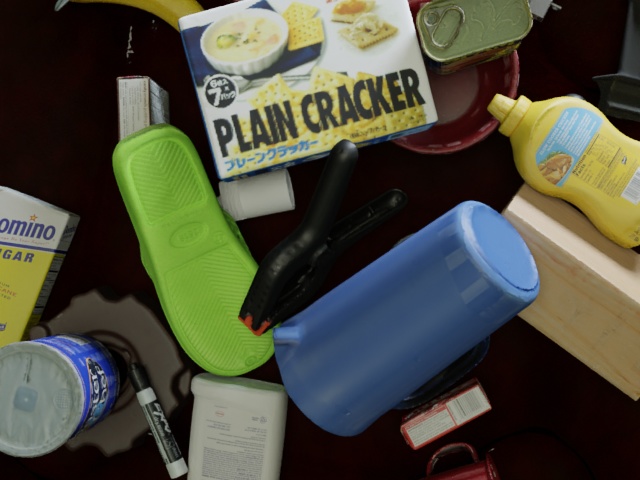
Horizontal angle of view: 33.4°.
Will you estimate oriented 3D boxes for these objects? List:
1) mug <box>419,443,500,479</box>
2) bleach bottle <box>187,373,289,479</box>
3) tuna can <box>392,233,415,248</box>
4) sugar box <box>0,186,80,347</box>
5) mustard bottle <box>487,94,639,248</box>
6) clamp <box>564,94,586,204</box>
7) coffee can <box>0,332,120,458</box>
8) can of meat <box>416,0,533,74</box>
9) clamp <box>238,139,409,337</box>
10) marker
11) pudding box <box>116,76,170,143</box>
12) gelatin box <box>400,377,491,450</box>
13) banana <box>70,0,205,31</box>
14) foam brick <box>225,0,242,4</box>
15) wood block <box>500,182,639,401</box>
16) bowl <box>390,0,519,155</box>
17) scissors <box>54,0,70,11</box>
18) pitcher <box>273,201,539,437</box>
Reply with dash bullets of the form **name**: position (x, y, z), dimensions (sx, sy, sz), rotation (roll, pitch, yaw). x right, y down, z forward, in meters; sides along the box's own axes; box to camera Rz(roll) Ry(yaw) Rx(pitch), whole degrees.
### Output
- **mug**: position (0.139, 0.256, 1.053), dimensions (0.081, 0.093, 0.117), rotation (-19, 55, 10)
- **bleach bottle**: position (-0.097, 0.268, 1.086), dimensions (0.102, 0.068, 0.251), rotation (9, 91, 7)
- **tuna can**: position (0.107, 0.035, 1.085), dimensions (0.086, 0.033, 0.086), rotation (0, 88, 6)
- **sugar box**: position (-0.330, 0.039, 1.127), dimensions (0.093, 0.048, 0.176), rotation (20, 91, 7)
- **mustard bottle**: position (0.244, -0.081, 1.019), dimensions (0.191, 0.058, 0.096), rotation (33, 85, 3)
- **clamp**: position (0.297, -0.073, 1.067), dimensions (0.171, 0.039, 0.120), rotation (16, 94, 4)
- **coffee can**: position (-0.256, 0.143, 1.010), dimensions (0.103, 0.140, 0.103), rotation (0, 89, 3)
- **can of meat**: position (0.143, -0.198, 1.006), dimensions (0.102, 0.084, 0.057), rotation (-16, 87, 5)
- **clamp**: position (-0.007, 0.001, 1.029), dimensions (0.210, 0.164, 0.036), rotation (-47, 61, -3)
- **marker**: position (-0.163, 0.179, 1.065), dimensions (0.020, 0.020, 0.121), rotation (-24, 89, 5)
- **pudding box**: position (-0.180, -0.105, 1.093), dimensions (0.039, 0.090, 0.113), rotation (-4, 88, 5)
- **gelatin box**: position (0.124, 0.171, 1.059), dimensions (0.089, 0.073, 0.030), rotation (-29, 85, 5)
- **banana**: position (-0.186, -0.247, 1.125), dimensions (0.198, 0.037, 0.069), rotation (28, 90, 7)
- **foam brick**: position (-0.063, -0.252, 1.092), dimensions (0.051, 0.078, 0.053), rotation (39, 90, 7)
- **wood block**: position (0.251, 0.045, 1.027), dimensions (0.206, 0.090, 0.090), rotation (37, 123, 6)
- **bowl**: position (0.118, -0.164, 1.080), dimensions (0.162, 0.055, 0.162), rotation (0, 88, 6)
- **scissors**: position (-0.224, -0.331, 1.124), dimensions (0.201, 0.016, 0.096), rotation (-38, 77, -9)
- **pitcher**: position (0.088, 0.076, 0.998), dimensions (0.243, 0.149, 0.145), rotation (-39, 81, 31)
